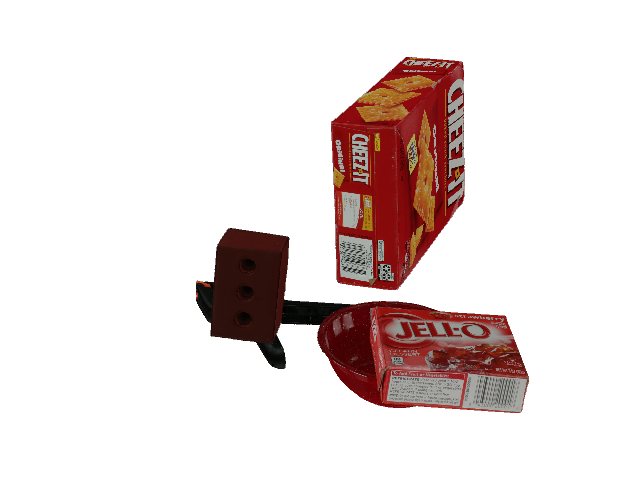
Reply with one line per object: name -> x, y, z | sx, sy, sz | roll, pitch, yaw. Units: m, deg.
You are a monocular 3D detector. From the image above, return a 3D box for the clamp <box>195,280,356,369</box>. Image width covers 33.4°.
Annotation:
clamp -> -0.073, 0.090, 1.250 | 0.210, 0.036, 0.164 | 14, 23, 28

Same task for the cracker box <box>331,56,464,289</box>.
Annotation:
cracker box -> 0.082, -0.071, 1.044 | 0.072, 0.164, 0.213 | 8, 28, 22

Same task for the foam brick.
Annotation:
foam brick -> -0.056, 0.036, 0.859 | 0.053, 0.078, 0.051 | 6, 15, 5

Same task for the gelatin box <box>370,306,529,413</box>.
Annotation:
gelatin box -> 0.077, 0.072, 0.662 | 0.089, 0.030, 0.073 | 5, 25, -4

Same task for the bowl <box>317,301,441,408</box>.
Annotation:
bowl -> 0.076, 0.122, 1.084 | 0.162, 0.055, 0.162 | 2, 25, -1
